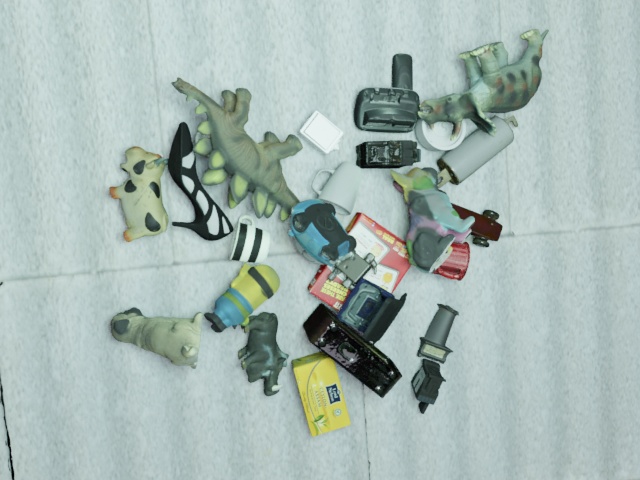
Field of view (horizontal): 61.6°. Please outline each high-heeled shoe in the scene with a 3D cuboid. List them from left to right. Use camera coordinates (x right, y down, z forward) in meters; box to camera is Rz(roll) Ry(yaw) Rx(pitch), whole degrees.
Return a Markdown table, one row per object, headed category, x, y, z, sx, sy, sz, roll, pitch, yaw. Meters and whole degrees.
| category | x | y | z | sx | sy | sz | roll | pitch | yaw |
| --- | --- | --- | --- | --- | --- | --- | --- | --- | --- |
| high-heeled shoe | -0.247 | -0.121 | 1.156 | 0.145 | 0.086 | 0.248 | 1 | 98 | -35 |

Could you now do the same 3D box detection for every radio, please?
| category | x | y | z | sx | sy | sz | roll | pitch | yaw |
| --- | --- | --- | --- | --- | --- | --- | --- | --- | --- |
| radio | 0.072 | 0.247 | 1.207 | 0.229 | 0.131 | 0.073 | 39 | 91 | -8 |

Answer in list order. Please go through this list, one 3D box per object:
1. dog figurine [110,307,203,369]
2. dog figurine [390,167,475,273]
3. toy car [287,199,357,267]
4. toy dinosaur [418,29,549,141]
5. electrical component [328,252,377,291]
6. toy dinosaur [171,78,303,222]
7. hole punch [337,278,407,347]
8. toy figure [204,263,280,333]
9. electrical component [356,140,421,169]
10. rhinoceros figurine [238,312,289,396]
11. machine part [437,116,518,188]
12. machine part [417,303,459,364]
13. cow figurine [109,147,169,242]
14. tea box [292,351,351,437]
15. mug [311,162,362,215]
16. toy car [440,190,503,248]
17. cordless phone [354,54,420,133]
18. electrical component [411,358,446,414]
| category | x | y | z | sx | sy | sz | roll | pitch | yaw |
| --- | --- | --- | --- | --- | --- | --- | --- | --- | --- |
| dog figurine | -0.350 | 0.205 | 1.134 | 0.190 | 0.172 | 0.121 | 7 | 83 | -15 |
| dog figurine | 0.219 | -0.058 | 1.182 | 0.191 | 0.108 | 0.219 | -45 | 67 | -1 |
| toy car | -0.002 | -0.003 | 1.154 | 0.109 | 0.103 | 0.162 | -27 | 73 | -42 |
| toy dinosaur | 0.411 | -0.345 | 1.191 | 0.405 | 0.131 | 0.192 | -23 | 106 | -24 |
| electrical component | 0.077 | 0.065 | 1.169 | 0.078 | 0.045 | 0.102 | 35 | 88 | 21 |
| toy dinosaur | -0.137 | -0.155 | 1.141 | 0.471 | 0.105 | 0.198 | 42 | 72 | -26 |
| hole punch | 0.111 | 0.152 | 1.157 | 0.092 | 0.115 | 0.142 | 31 | 91 | 29 |
| toy figure | -0.164 | 0.128 | 1.172 | 0.089 | 0.082 | 0.180 | 27 | 57 | 31 |
| electrical component | 0.154 | -0.189 | 1.195 | 0.134 | 0.115 | 0.058 | -1 | 96 | -6 |
| rhinoceros figurine | -0.128 | 0.257 | 1.217 | 0.112 | 0.073 | 0.190 | -4 | 93 | -18 |
| machine part | 0.359 | -0.206 | 1.240 | 0.243 | 0.079 | 0.079 | -38 | 98 | -2 |
| machine part | 0.287 | 0.222 | 1.282 | 0.084 | 0.039 | 0.138 | 17 | 94 | 0 |
| cow figurine | -0.374 | -0.104 | 1.148 | 0.127 | 0.085 | 0.194 | -14 | 94 | -1 |
| tea box | 0.002 | 0.350 | 1.237 | 0.098 | 0.068 | 0.169 | -17 | 95 | -6 |
| mug | 0.041 | -0.124 | 1.208 | 0.109 | 0.081 | 0.107 | 27 | 79 | -2 |
| toy car | 0.328 | -0.049 | 1.259 | 0.202 | 0.053 | 0.089 | 20 | 81 | -4 |
| cordless phone | 0.152 | -0.338 | 1.213 | 0.147 | 0.089 | 0.184 | 2 | 83 | -7 |
| electrical component | 0.247 | 0.348 | 1.266 | 0.048 | 0.075 | 0.119 | 20 | 112 | -9 |
